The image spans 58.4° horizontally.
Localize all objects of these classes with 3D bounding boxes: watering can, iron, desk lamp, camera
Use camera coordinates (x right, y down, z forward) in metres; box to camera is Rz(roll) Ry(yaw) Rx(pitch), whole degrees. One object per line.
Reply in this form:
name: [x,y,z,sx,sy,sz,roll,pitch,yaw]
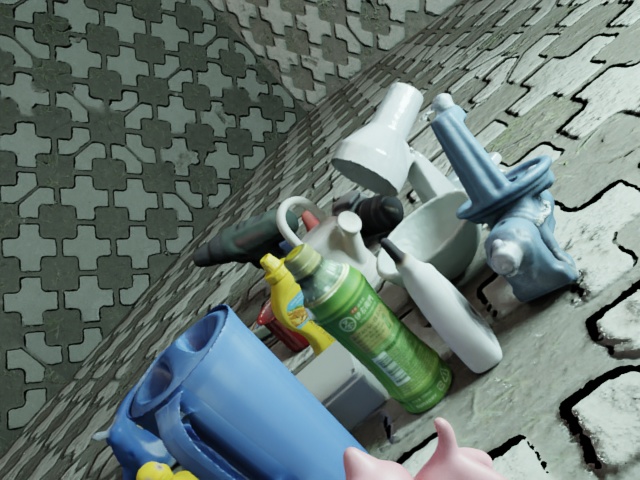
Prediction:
watering can: [0.010,0.002,0.964,0.172,0.194,0.101,-35,19,29]
iron: [-0.282,0.297,1.024,0.118,0.141,0.258,-30,21,40]
desk lamp: [0.149,-0.134,0.934,0.203,0.214,0.117,-48,17,-13]
camera: [0.078,-0.038,1.068,0.143,0.101,0.136,-53,18,-28]

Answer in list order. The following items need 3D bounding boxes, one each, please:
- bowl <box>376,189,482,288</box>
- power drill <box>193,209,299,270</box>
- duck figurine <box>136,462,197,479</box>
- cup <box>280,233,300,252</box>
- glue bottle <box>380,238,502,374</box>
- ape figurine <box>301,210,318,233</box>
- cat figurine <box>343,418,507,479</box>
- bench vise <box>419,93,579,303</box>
bowl: [0.161,0.012,0.789,0.167,0.075,0.167,-40,17,15]
power drill: [-0.107,0.047,1.108,0.229,0.209,0.075,-36,18,26]
duck figurine: [-0.232,0.362,0.843,0.104,0.086,0.078,-26,24,47]
cup: [-0.067,0.029,1.263,0.091,0.095,0.117,-41,16,10]
glue bottle: [0.120,0.059,0.592,0.037,0.173,0.078,-39,17,18]
ape figurine: [-0.002,-0.030,1.260,0.076,0.092,0.077,-51,18,-23]
cat figurine: [0.071,0.199,0.457,0.128,0.118,0.067,-45,16,-3]
bench vise: [0.196,-0.057,0.616,0.121,0.220,0.207,-39,17,16]
